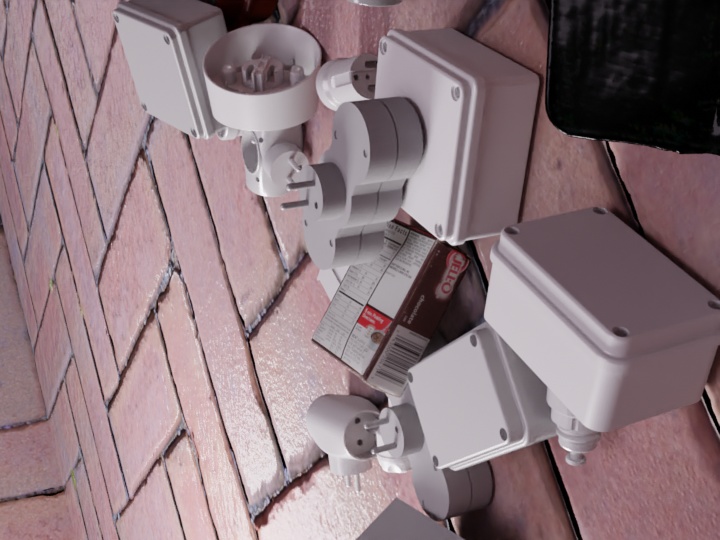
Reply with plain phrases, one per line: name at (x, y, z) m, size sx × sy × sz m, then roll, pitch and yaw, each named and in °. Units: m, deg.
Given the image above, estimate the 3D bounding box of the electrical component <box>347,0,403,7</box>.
electrical component at (0.004, -0.234, 0.756) m, size 0.079 × 0.044 × 0.077 m, roll 46°, pitch 139°, yaw 49°

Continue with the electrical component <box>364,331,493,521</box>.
electrical component at (0.038, 0.114, 0.780) m, size 0.052 × 0.074 × 0.138 m, roll -46°, pitch 58°, yaw 60°

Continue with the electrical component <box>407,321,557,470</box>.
electrical component at (0.084, 0.080, 0.692) m, size 0.113 × 0.057 × 0.078 m, roll -41°, pitch 62°, yaw 61°

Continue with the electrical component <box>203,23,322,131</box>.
electrical component at (-0.081, -0.159, 0.901) m, size 0.099 × 0.099 × 0.064 m, roll 46°, pitch 145°, yaw 49°

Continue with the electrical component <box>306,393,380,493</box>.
electrical component at (-0.010, 0.152, 0.927) m, size 0.077 × 0.043 × 0.079 m, roll 9°, pitch 107°, yaw 63°

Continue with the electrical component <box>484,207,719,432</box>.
electrical component at (0.125, 0.021, 0.563) m, size 0.113 × 0.078 × 0.057 m, roll 50°, pitch 145°, yaw 46°

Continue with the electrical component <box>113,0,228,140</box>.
electrical component at (-0.160, -0.186, 0.963) m, size 0.109 × 0.056 × 0.108 m, roll 30°, pitch 142°, yaw 43°

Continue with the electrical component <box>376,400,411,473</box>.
electrical component at (0.030, 0.127, 0.848) m, size 0.035 × 0.035 × 0.061 m, roll 15°, pitch 110°, yaw 62°

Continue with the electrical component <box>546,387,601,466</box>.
electrical component at (0.128, 0.076, 0.620) m, size 0.040 × 0.040 × 0.078 m, roll 35°, pitch 129°, yaw 56°

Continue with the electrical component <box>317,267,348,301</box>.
electrical component at (0.000, 0.000, 0.855) m, size 0.081 × 0.042 × 0.063 m, roll 60°, pitch 144°, yaw 34°

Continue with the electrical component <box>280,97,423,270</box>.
electrical component at (-0.016, -0.052, 0.695) m, size 0.052 × 0.074 × 0.138 m, roll 64°, pitch 150°, yaw 30°

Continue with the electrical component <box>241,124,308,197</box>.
electrical component at (-0.071, -0.100, 0.960) m, size 0.079 × 0.044 × 0.077 m, roll 51°, pitch 143°, yaw 45°

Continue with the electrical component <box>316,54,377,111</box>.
electrical component at (-0.005, -0.143, 0.816) m, size 0.046 × 0.040 × 0.040 m, roll -1°, pitch 99°, yaw 58°

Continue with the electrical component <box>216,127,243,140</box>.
electrical component at (-0.113, -0.146, 1.026) m, size 0.040 × 0.046 × 0.040 m, roll 33°, pitch 128°, yaw 56°

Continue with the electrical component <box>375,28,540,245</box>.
electrical component at (0.057, -0.088, 0.688) m, size 0.108 × 0.056 × 0.108 m, roll 45°, pitch 138°, yaw 50°
